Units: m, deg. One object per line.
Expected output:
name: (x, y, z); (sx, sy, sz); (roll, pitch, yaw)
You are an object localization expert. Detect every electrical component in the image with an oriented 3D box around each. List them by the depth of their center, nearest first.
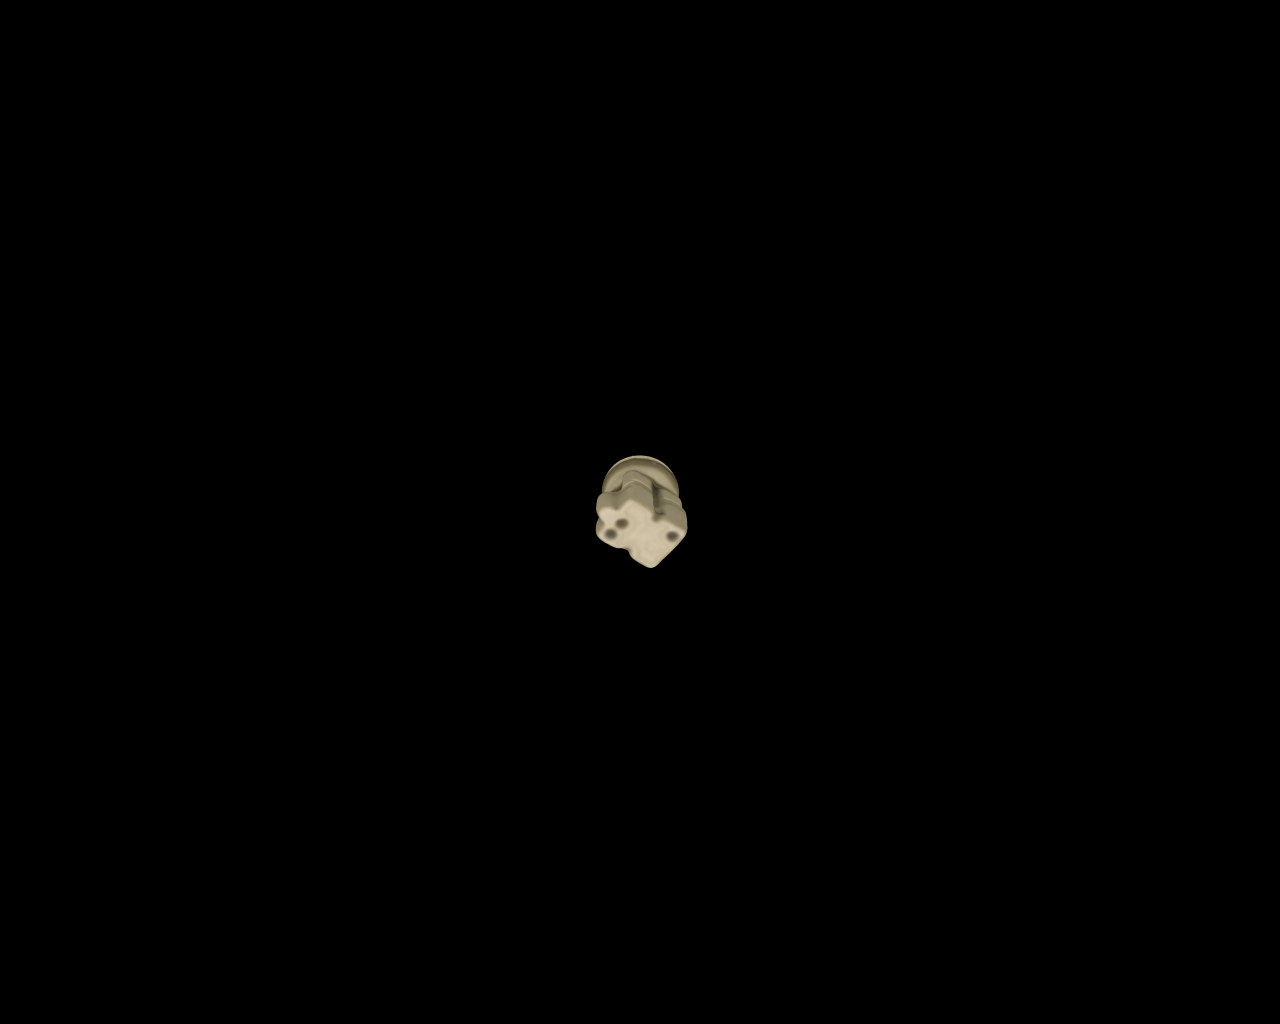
electrical component: (0.001, -0.003, 0.650); (0.066, 0.048, 0.055); (33, 29, -21)
